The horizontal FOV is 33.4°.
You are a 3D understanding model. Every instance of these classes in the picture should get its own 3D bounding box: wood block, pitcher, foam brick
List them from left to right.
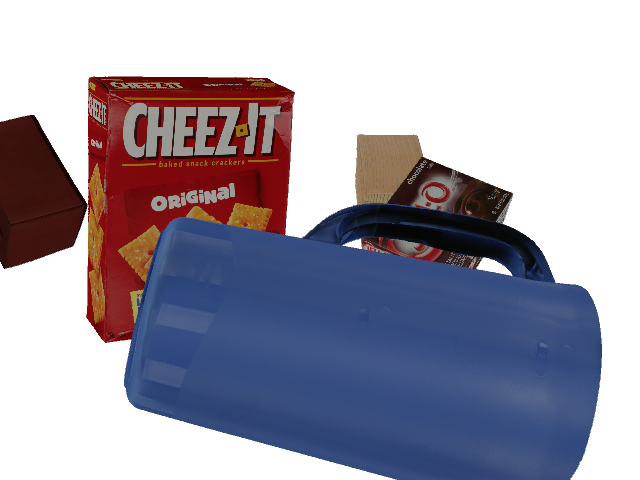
[{"bbox_3d":[-0.193,-0.031,0.685,0.051,0.078,0.053,-21,-23,-33],"label":"foam brick"},{"bbox_3d":[0.022,0.055,0.599,0.242,0.145,0.149,13,13,-5],"label":"pitcher"},{"bbox_3d":[0.098,-0.067,1.468,0.091,0.090,0.206,1,27,-2],"label":"wood block"}]

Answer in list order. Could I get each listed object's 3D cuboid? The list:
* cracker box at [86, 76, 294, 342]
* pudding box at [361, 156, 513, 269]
[{"bbox_3d":[-0.112,-0.028,0.911,0.164,0.214,0.072,-4,19,-26],"label":"cracker box"},{"bbox_3d":[0.099,-0.011,0.908,0.090,0.039,0.113,25,52,19],"label":"pudding box"}]
